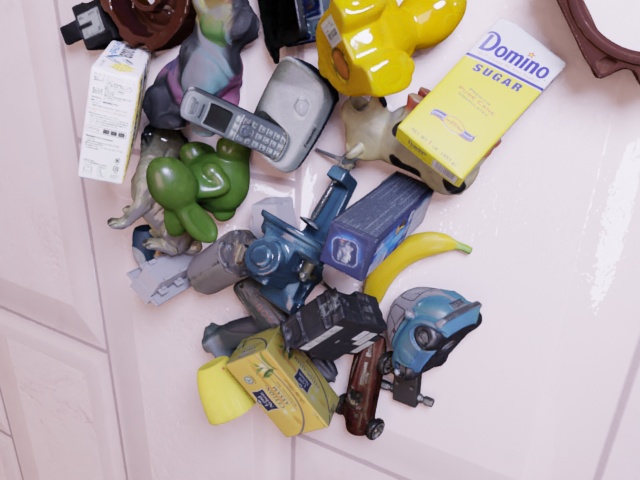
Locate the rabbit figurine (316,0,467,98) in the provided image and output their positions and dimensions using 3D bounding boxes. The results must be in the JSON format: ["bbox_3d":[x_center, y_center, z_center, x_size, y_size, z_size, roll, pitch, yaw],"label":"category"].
[{"bbox_3d":[0.089,-0.233,0.624,0.122,0.173,0.162,58,170,-2],"label":"rabbit figurine"}]

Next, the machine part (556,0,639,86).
[{"bbox_3d":[0.332,-0.259,0.500,0.201,0.087,0.201,-24,98,35],"label":"machine part"}]

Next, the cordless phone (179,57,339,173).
[{"bbox_3d":[-0.083,-0.185,0.718,0.184,0.089,0.146,20,127,-19],"label":"cordless phone"}]

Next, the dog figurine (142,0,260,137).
[{"bbox_3d":[-0.175,-0.269,0.781,0.192,0.108,0.219,16,113,27],"label":"dog figurine"}]

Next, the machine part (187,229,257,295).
[{"bbox_3d":[-0.159,0.039,0.881,0.079,0.079,0.243,57,147,-2],"label":"machine part"}]

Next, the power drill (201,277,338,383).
[{"bbox_3d":[-0.101,0.180,0.939,0.207,0.086,0.232,-31,95,40],"label":"power drill"}]

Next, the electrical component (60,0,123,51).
[{"bbox_3d":[-0.373,-0.353,0.891,0.119,0.048,0.074,-10,104,33],"label":"electrical component"}]

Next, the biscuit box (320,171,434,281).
[{"bbox_3d":[0.077,-0.024,0.673,0.063,0.203,0.059,27,123,20],"label":"biscuit box"}]

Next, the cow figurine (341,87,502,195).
[{"bbox_3d":[0.112,-0.125,0.687,0.195,0.085,0.127,34,122,9],"label":"cow figurine"}]

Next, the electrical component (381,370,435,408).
[{"bbox_3d":[0.139,0.229,0.852,0.094,0.021,0.063,16,117,31],"label":"electrical component"}]

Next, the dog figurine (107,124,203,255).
[{"bbox_3d":[-0.246,-0.085,0.911,0.172,0.121,0.190,26,108,-20],"label":"dog figurine"}]

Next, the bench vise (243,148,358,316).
[{"bbox_3d":[-0.010,-0.007,0.770,0.129,0.223,0.240,31,91,32],"label":"bench vise"}]

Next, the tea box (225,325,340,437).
[{"bbox_3d":[-0.058,0.228,0.866,0.098,0.068,0.169,-29,107,33],"label":"tea box"}]

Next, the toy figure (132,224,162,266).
[{"bbox_3d":[-0.324,0.047,1.028,0.064,0.058,0.154,-138,42,-58],"label":"toy figure"}]

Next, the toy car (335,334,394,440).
[{"bbox_3d":[0.069,0.234,0.867,0.089,0.053,0.201,32,127,40],"label":"toy car"}]

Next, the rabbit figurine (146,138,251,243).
[{"bbox_3d":[-0.199,-0.079,0.817,0.121,0.170,0.159,10,102,28],"label":"rabbit figurine"}]

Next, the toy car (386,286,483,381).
[{"bbox_3d":[0.148,0.120,0.765,0.103,0.109,0.161,54,141,28],"label":"toy car"}]

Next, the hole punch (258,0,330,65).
[{"bbox_3d":[-0.024,-0.311,0.696,0.116,0.092,0.142,19,126,56],"label":"hole punch"}]

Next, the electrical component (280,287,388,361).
[{"bbox_3d":[0.027,0.125,0.782,0.115,0.134,0.058,-34,55,27],"label":"electrical component"}]

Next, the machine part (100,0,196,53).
[{"bbox_3d":[-0.253,-0.377,0.808,0.180,0.056,0.179,11,115,25],"label":"machine part"}]
